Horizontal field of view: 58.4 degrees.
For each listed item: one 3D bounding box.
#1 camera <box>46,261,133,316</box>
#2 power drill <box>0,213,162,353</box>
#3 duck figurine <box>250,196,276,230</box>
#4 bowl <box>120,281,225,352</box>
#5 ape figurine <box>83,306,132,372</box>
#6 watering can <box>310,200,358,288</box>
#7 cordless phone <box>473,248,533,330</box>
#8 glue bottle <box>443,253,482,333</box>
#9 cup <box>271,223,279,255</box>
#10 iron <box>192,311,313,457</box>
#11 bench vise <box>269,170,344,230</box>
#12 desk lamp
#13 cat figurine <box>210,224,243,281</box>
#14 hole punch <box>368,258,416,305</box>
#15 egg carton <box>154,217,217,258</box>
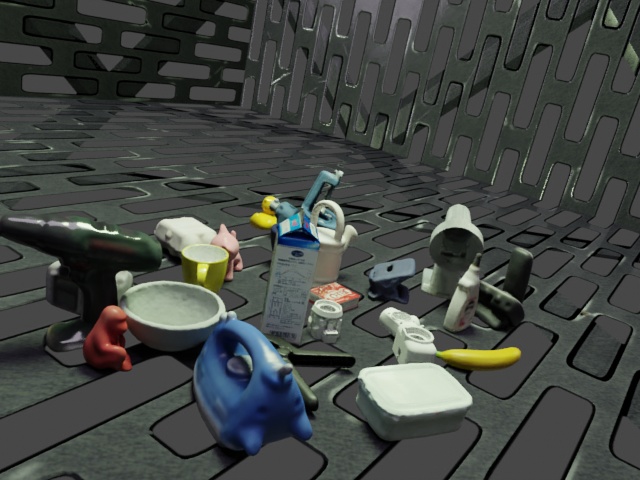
[{"bbox_3d":[-0.383,0.065,1.011,0.143,0.101,0.137,16,19,12],"label":"camera"},{"bbox_3d":[-0.361,0.062,0.869,0.230,0.208,0.075,0,22,-31],"label":"power drill"},{"bbox_3d":[-0.145,-0.078,1.582,0.077,0.086,0.105,24,22,31],"label":"duck figurine"},{"bbox_3d":[-0.243,0.134,0.940,0.167,0.075,0.167,11,19,-4],"label":"bowl"},{"bbox_3d":[-0.310,0.142,0.851,0.076,0.092,0.078,11,19,-3],"label":"ape figurine"},{"bbox_3d":[0.010,0.004,1.280,0.100,0.194,0.173,19,20,21],"label":"watering can"},{"bbox_3d":[0.401,0.091,1.283,0.094,0.185,0.147,-8,27,-44],"label":"cordless phone"},{"bbox_3d":[0.309,0.108,1.200,0.037,0.173,0.078,26,24,35],"label":"glue bottle"},{"bbox_3d":[-0.064,0.019,1.344,0.118,0.095,0.091,11,19,-4],"label":"cup"},{"bbox_3d":[-0.109,0.176,0.802,0.119,0.141,0.257,-2,24,-36],"label":"iron"},{"bbox_3d":[-0.026,-0.082,1.462,0.207,0.220,0.121,10,19,-5],"label":"bench vise"},{"bbox_3d":[0.308,0.031,1.353,0.118,0.213,0.203,14,19,6],"label":"desk lamp"},{"bbox_3d":[-0.201,0.021,1.221,0.067,0.118,0.128,13,19,3],"label":"cat figurine"},{"bbox_3d":[0.163,0.085,1.302,0.101,0.091,0.109,13,19,4],"label":"hole punch"},{"bbox_3d":[-0.302,-0.001,1.295,0.149,0.069,0.107,27,24,37],"label":"egg carton"}]
